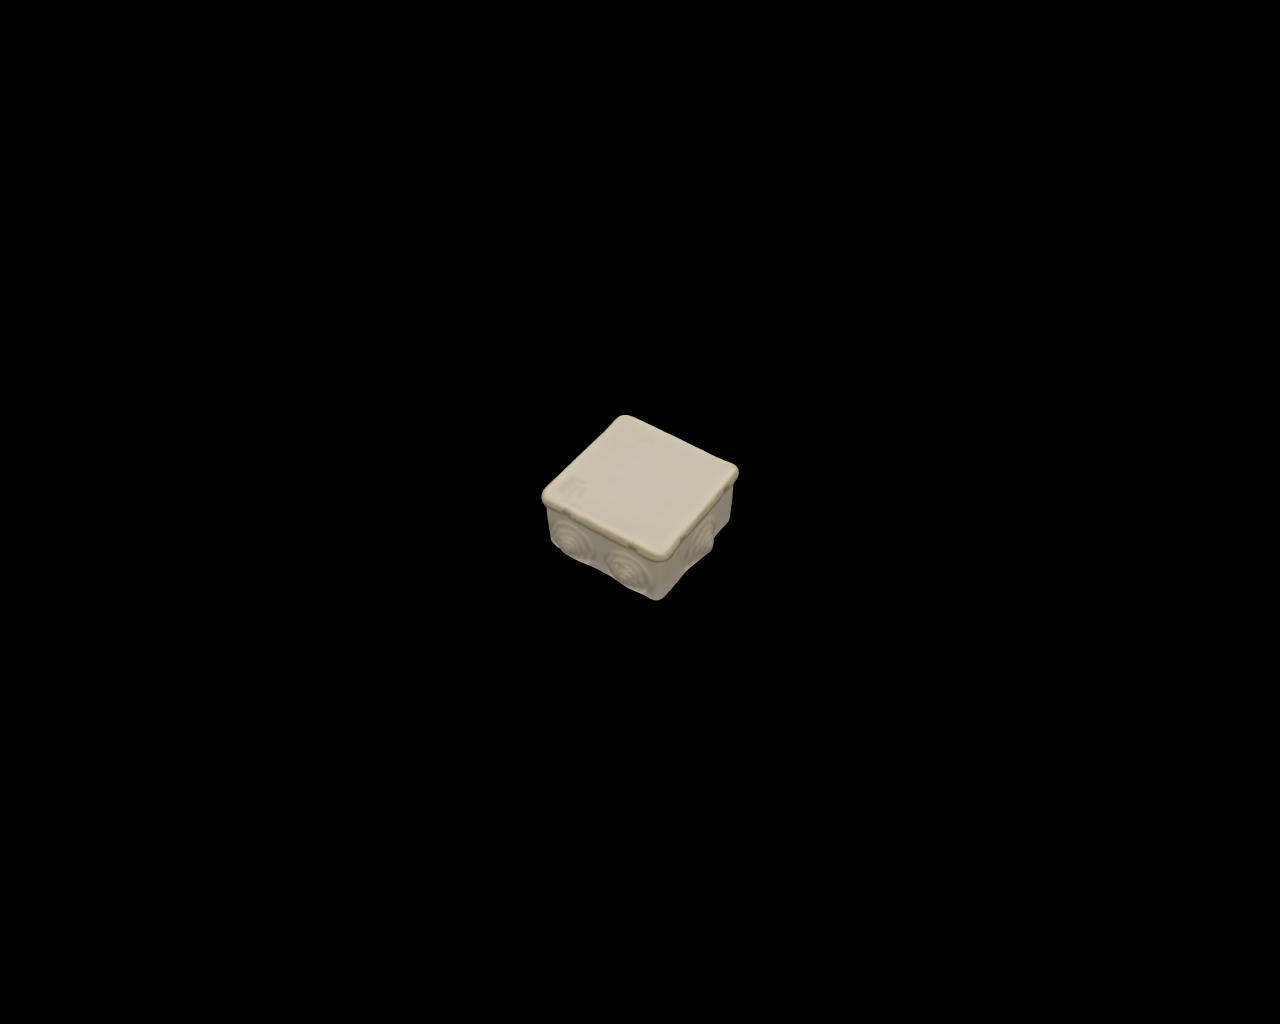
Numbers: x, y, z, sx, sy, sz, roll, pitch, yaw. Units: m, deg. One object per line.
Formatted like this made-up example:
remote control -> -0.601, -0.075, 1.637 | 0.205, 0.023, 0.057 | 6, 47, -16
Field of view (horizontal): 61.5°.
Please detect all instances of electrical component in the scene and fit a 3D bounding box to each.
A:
electrical component -> 0.001, -0.003, 0.650 | 0.100, 0.048, 0.100 | 27, 53, 22
